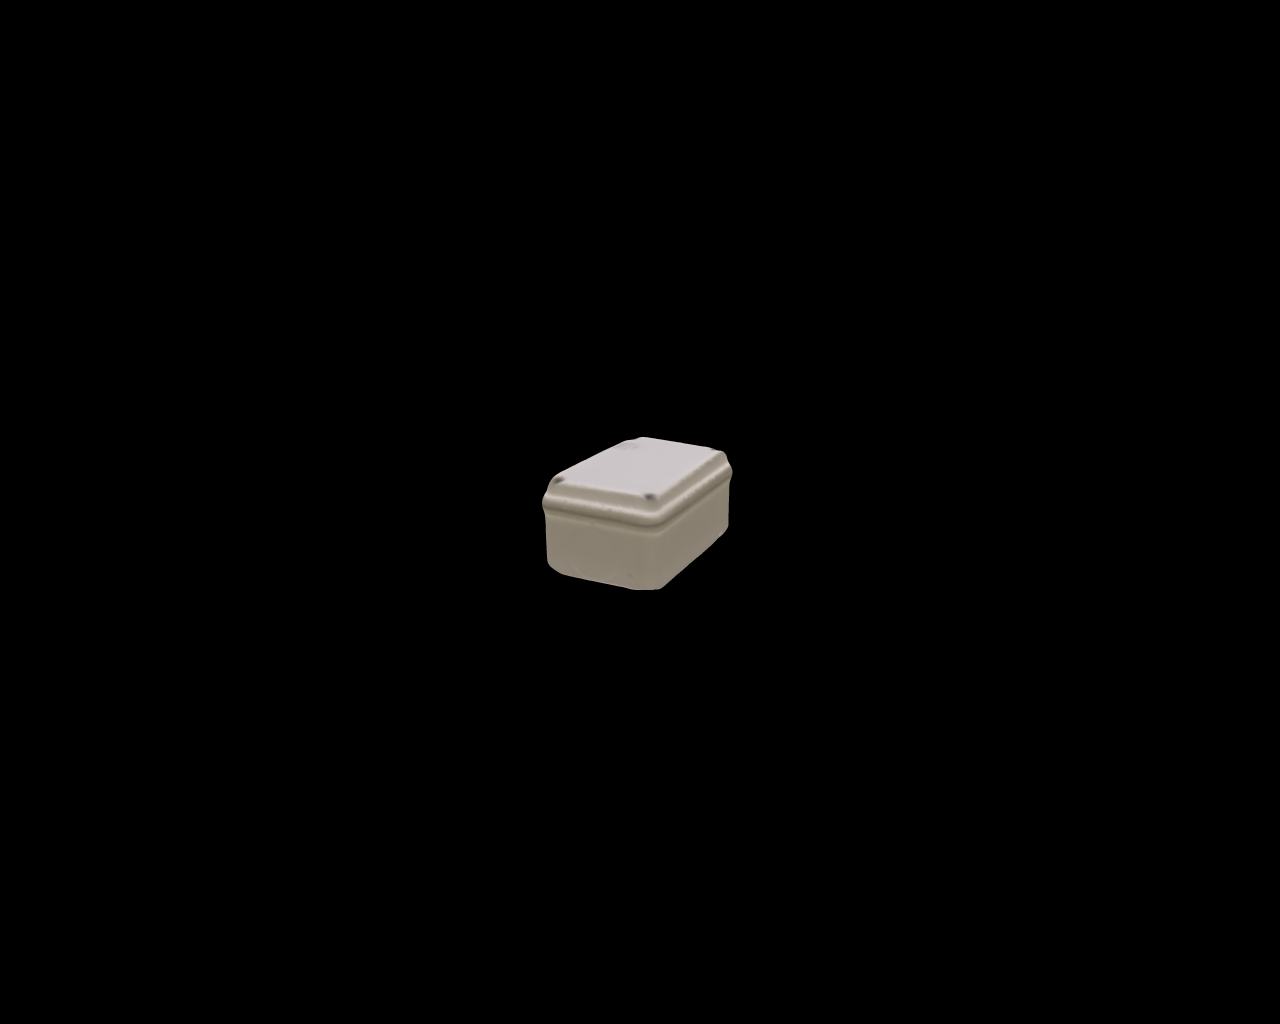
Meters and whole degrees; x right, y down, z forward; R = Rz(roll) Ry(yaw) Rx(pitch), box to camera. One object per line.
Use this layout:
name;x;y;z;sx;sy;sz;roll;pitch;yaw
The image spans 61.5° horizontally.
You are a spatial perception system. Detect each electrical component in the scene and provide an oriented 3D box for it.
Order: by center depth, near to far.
electrical component;0.001;-0.003;0.650;0.078;0.057;0.113;10;23;26
